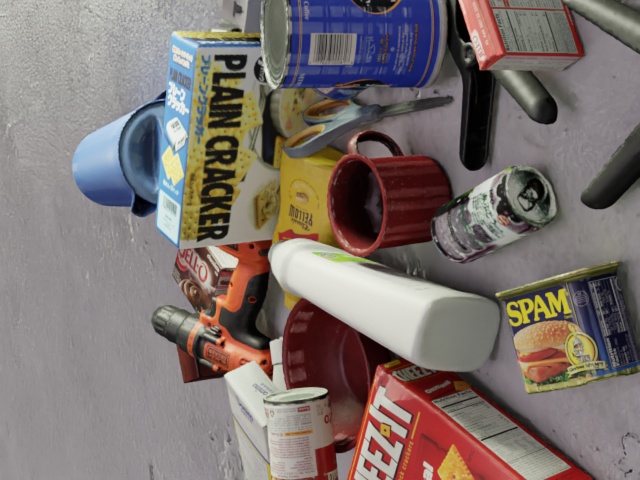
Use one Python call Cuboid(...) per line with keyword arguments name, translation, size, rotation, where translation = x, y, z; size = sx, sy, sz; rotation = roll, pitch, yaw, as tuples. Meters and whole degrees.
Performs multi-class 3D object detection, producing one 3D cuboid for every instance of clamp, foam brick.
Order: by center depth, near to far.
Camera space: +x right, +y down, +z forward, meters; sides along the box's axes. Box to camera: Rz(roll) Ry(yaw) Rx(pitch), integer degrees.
Cuboid(name="clamp", translation=(0.246, -0.099, 0.721), size=(0.210, 0.036, 0.164), rotation=(7, 102, 57))
Cuboid(name="clamp", translation=(0.142, -0.150, 0.869), size=(0.120, 0.039, 0.171), rotation=(-15, 83, 58))
Cuboid(name="foam brick", translation=(-0.148, 0.138, 1.358), size=(0.053, 0.051, 0.078), rotation=(-28, 72, 57))

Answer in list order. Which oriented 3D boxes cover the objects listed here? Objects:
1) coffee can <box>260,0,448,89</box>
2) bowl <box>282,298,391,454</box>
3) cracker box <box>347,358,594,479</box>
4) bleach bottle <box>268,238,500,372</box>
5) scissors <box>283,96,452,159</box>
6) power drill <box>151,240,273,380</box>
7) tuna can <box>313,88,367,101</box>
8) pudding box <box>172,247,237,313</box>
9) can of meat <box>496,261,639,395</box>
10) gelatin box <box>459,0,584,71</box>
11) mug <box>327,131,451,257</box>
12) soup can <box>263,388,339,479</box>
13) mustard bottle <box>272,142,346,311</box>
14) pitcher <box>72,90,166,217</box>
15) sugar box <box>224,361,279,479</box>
Cuboid(name="coffee can", translation=(0.027, -0.183, 0.927), size=(0.103, 0.140, 0.103), rotation=(177, 90, -75))
Cuboid(name="bowl", translation=(0.025, 0.131, 1.084), size=(0.162, 0.055, 0.162), rotation=(15, 108, 55))
Cuboid(name="cracker box", translation=(0.120, 0.223, 0.919), size=(0.214, 0.071, 0.164), rotation=(36, 123, 41))
Cuboid(name="bleach bottle", translation=(0.041, 0.047, 0.986), size=(0.251, 0.102, 0.068), rotation=(24, 102, 49))
Cuboid(name="scissors", translation=(0.033, -0.108, 1.015), size=(0.016, 0.096, 0.202), rotation=(54, 160, -26))
Cuboid(name="power drill", translation=(-0.117, 0.060, 1.247), size=(0.185, 0.057, 0.188), rotation=(21, 116, 27))
Cuboid(name="tuna can", translation=(0.019, -0.177, 1.012), size=(0.034, 0.085, 0.086), rotation=(-24, 75, 54))
Cuboid(name="pudding box", translation=(-0.142, 0.038, 1.341), size=(0.114, 0.039, 0.090), rotation=(48, 132, 41))
Cuboid(name="can of meat", translation=(0.191, 0.069, 0.818), size=(0.102, 0.057, 0.084), rotation=(-24, 78, 57))
Cuboid(name="gelatin box", translation=(0.150, -0.166, 0.808), size=(0.030, 0.089, 0.073), rotation=(-34, 67, 54))
Cuboid(name="mug", translation=(0.061, -0.046, 0.973), size=(0.093, 0.081, 0.117), rotation=(-41, 62, 52))
Cuboid(name="soup can", translation=(-0.019, 0.202, 1.051), size=(0.069, 0.068, 0.102), rotation=(-3, 93, 57))
Cuboid(name="mustard bottle", translation=(-0.008, 0.001, 1.108), size=(0.096, 0.058, 0.192), rotation=(26, 119, 36))
Cuboid(name="pitcher", translation=(-0.233, -0.112, 1.392), size=(0.243, 0.149, 0.145), rotation=(-1, 109, 60))
Cuboid(name="sugar box", translation=(-0.058, 0.228, 1.192), size=(0.093, 0.048, 0.176), rotation=(46, 150, 42))
